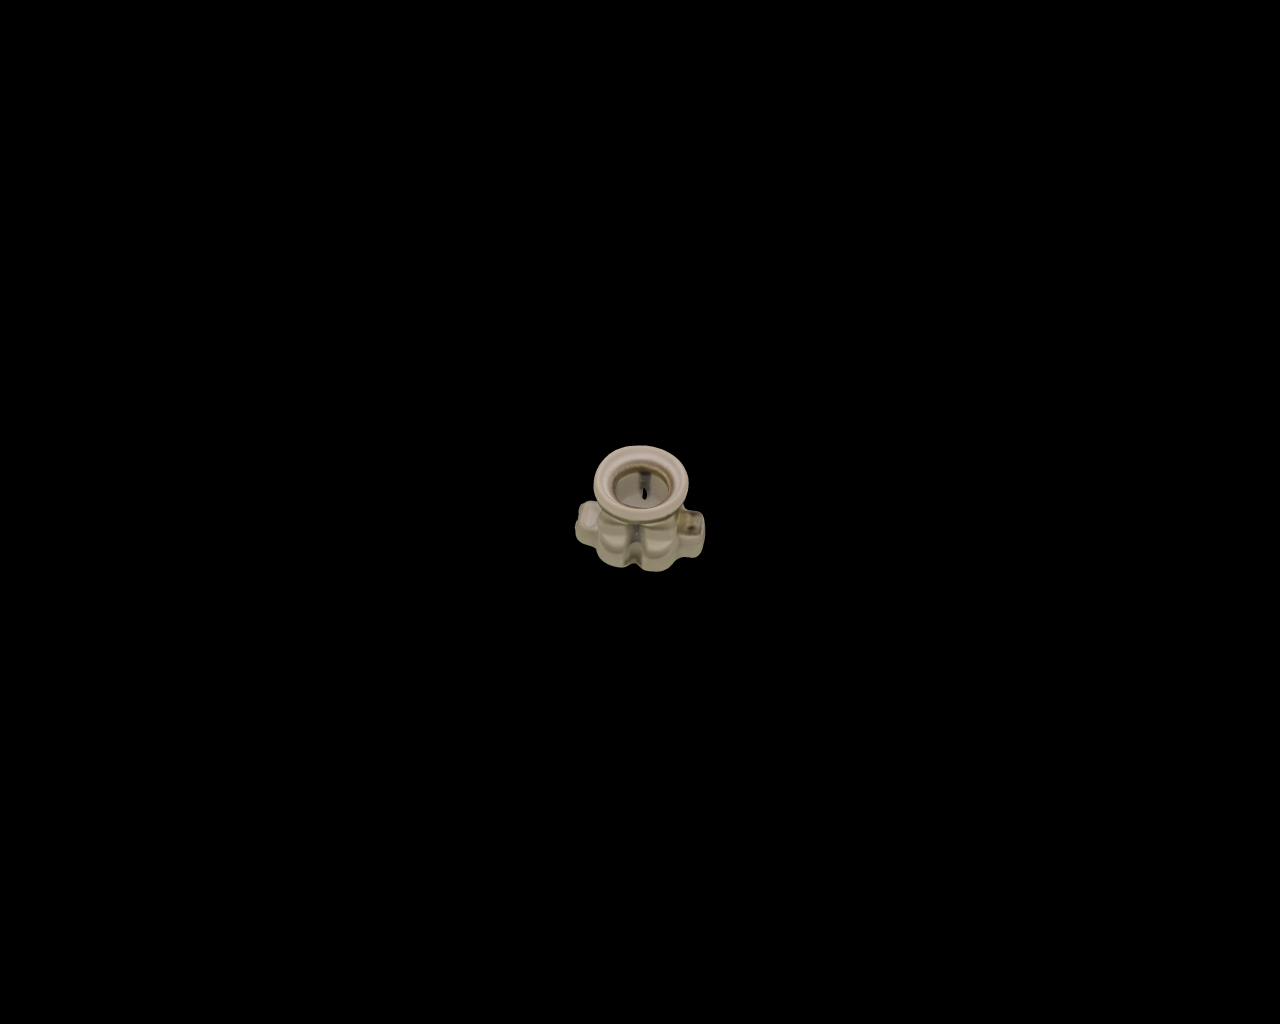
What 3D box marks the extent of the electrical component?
[{"bbox_3d":[0.001,-0.003,0.650,0.078,0.058,0.056,7,-40,6],"label":"electrical component"}]
